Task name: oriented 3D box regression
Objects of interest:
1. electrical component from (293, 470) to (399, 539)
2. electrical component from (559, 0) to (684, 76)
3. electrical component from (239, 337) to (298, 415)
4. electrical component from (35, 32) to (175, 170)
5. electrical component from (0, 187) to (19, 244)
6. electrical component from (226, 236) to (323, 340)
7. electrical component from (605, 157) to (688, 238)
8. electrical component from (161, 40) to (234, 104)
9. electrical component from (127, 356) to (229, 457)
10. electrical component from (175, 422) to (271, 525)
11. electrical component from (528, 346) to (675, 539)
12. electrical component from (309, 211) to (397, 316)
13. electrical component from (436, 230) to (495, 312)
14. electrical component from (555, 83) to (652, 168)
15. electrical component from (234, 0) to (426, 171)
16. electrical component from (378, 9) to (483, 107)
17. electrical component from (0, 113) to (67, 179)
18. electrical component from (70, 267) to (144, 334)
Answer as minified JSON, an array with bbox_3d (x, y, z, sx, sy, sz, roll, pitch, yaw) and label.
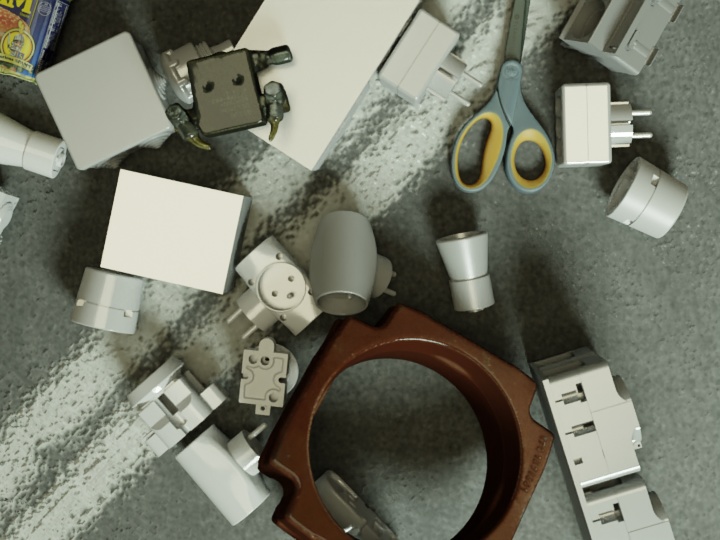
[{"bbox_3d":[-0.016,0.226,0.914,0.059,0.054,0.095,-44,90,4],"label":"electrical component"},{"bbox_3d":[0.225,-0.225,0.874,0.063,0.079,0.121,27,94,-28],"label":"electrical component"},{"bbox_3d":[-0.078,0.088,0.910,0.048,0.055,0.066,6,93,3],"label":"electrical component"},{"bbox_3d":[-0.211,-0.140,0.910,0.100,0.048,0.099,-25,91,4],"label":"electrical component"},{"bbox_3d":[-0.333,-0.055,0.905,0.080,0.080,0.051,27,89,1],"label":"electrical component"},{"bbox_3d":[-0.078,0.025,0.913,0.079,0.044,0.077,-42,90,4],"label":"electrical component"},{"bbox_3d":[0.238,-0.058,0.890,0.047,0.055,0.055,27,94,-2],"label":"electrical component"},{"bbox_3d":[-0.134,-0.173,0.908,0.062,0.048,0.048,-28,91,-3],"label":"electrical component"},{"bbox_3d":[-0.160,0.111,0.915,0.078,0.058,0.057,-41,93,4],"label":"electrical component"},{"bbox_3d":[-0.104,0.163,0.920,0.079,0.044,0.077,-40,90,4],"label":"electrical component"},{"bbox_3d":[0.199,0.162,0.875,0.060,0.105,0.186,-17,92,3],"label":"electrical component"},{"bbox_3d":[0.000,0.000,0.902,0.079,0.043,0.077,22,55,-33],"label":"electrical component"},{"bbox_3d":[0.091,0.003,0.906,0.044,0.044,0.065,-11,97,3],"label":"electrical component"},{"bbox_3d":[0.204,-0.120,0.891,0.077,0.047,0.065,-2,92,3],"label":"electrical component"},{"bbox_3d":[-0.032,-0.188,0.893,0.105,0.060,0.186,33,94,1],"label":"electrical component"},{"bbox_3d":[0.065,-0.166,0.896,0.077,0.047,0.065,33,94,1],"label":"electrical component"},{"bbox_3d":[-0.285,-0.104,0.920,0.065,0.044,0.044,19,93,-3],"label":"electrical component"},{"bbox_3d":[-0.214,0.025,0.916,0.055,0.055,0.047,13,89,2],"label":"electrical component"}]
